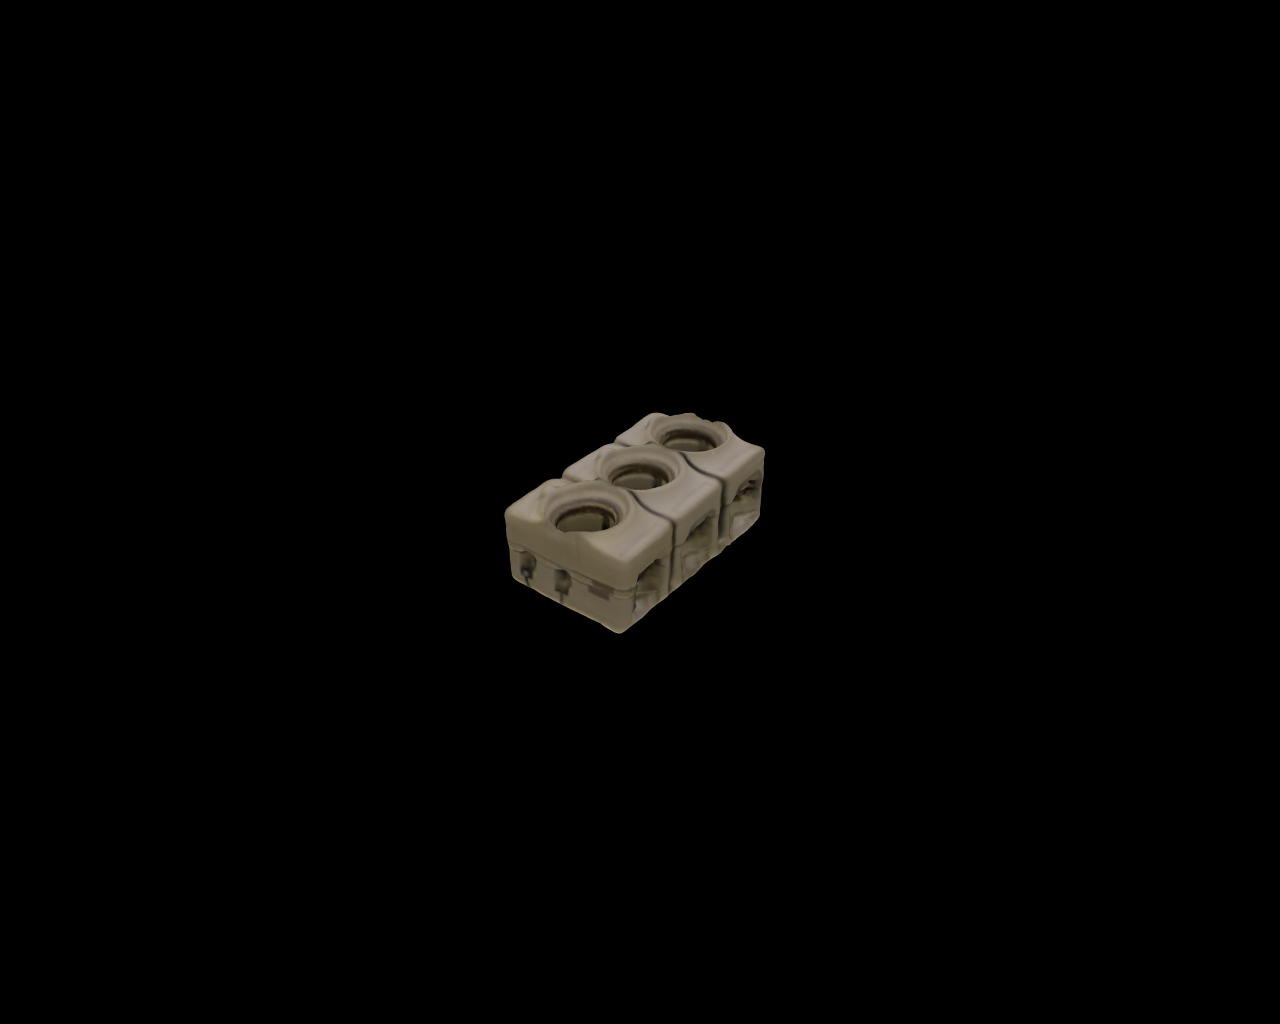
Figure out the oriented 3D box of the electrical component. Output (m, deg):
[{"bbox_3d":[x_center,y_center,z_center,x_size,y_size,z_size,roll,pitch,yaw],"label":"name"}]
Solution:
[{"bbox_3d":[0.001,-0.003,0.650,0.089,0.061,0.150,22,40,30],"label":"electrical component"}]
